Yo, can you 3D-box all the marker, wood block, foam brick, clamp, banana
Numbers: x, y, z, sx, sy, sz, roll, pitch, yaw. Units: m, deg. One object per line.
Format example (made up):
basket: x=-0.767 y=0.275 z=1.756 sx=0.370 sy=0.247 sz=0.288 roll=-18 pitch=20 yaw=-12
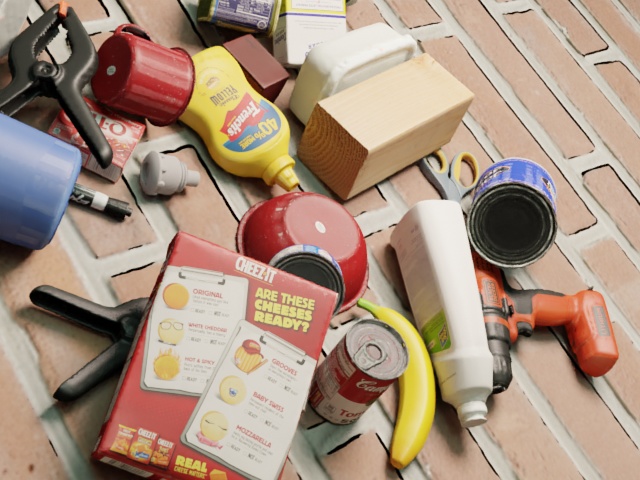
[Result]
marker: x=-0.252 y=-0.049 z=1.106 sx=0.121 sy=0.020 sz=0.020 roll=21 pitch=48 yaw=-13
wood block: x=0.081 y=-0.141 z=1.303 sx=0.091 sy=0.090 sz=0.205 roll=44 pitch=48 yaw=18
foam brick: x=-0.086 y=-0.202 z=1.296 sx=0.078 sy=0.051 sz=0.052 roll=47 pitch=46 yaw=11
clamp: x=-0.193 y=0.084 z=1.021 sx=0.171 sy=0.039 sz=0.120 roll=-10 pitch=66 yaw=-39
clamp: x=-0.297 y=-0.165 z=1.123 sx=0.164 sy=0.036 sz=0.210 roll=1 pitch=60 yaw=-7
banana: x=0.088 y=0.149 z=1.130 sx=0.069 sy=0.037 sz=0.198 roll=-5 pitch=55 yaw=-10

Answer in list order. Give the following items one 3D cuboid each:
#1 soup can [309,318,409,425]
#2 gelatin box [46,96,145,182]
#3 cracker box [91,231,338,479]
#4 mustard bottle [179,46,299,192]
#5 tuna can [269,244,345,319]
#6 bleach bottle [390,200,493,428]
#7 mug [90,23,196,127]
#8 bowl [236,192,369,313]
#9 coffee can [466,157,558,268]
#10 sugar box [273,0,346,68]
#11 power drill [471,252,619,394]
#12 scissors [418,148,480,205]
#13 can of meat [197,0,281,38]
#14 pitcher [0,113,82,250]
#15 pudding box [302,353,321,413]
soup can: x=0.036 y=0.133 z=1.063 sx=0.068 sy=0.102 sz=0.068 roll=15 pitch=49 yaw=-18
gelatin box: x=-0.244 y=-0.113 z=1.153 sx=0.089 sy=0.030 sz=0.073 roll=26 pitch=46 yaw=-9
cracker box: x=-0.095 y=0.123 z=0.976 sx=0.164 sy=0.072 sz=0.213 roll=22 pitch=69 yaw=-13
mustard bottle: x=-0.092 y=-0.130 z=1.229 sx=0.096 sy=0.058 sz=0.192 roll=-36 pitch=78 yaw=-25
tuna can: x=-0.017 y=0.048 z=1.112 sx=0.086 sy=0.086 sz=0.034 roll=26 pitch=14 yaw=-9
bleach bottle: x=0.140 y=0.085 z=1.175 sx=0.068 sy=0.103 sz=0.251 roll=0 pitch=61 yaw=-19
mug: x=-0.199 y=-0.189 z=1.177 sx=0.081 sy=0.093 sz=0.117 roll=14 pitch=57 yaw=-47
bowl: x=-0.008 y=0.001 z=1.177 sx=0.162 sy=0.055 sz=0.162 roll=15 pitch=49 yaw=-18
coffee can: x=0.230 y=-0.035 z=1.269 sx=0.103 sy=0.103 sz=0.140 roll=36 pitch=20 yaw=1
sugar box: x=-0.015 y=-0.309 z=1.363 sx=0.093 sy=0.048 sz=0.176 roll=-3 pitch=95 yaw=-32
power drill: x=0.250 y=0.106 z=1.234 sx=0.187 sy=0.057 sz=0.184 roll=13 pitch=50 yaw=-20
scissors: x=0.151 y=-0.054 z=1.335 sx=0.096 sy=0.016 sz=0.201 roll=30 pitch=46 yaw=-3
can of meat: x=-0.103 y=-0.288 z=1.327 sx=0.083 sy=0.057 sz=0.102 roll=10 pitch=7 yaw=-18
pitcher: x=-0.359 y=-0.069 z=1.001 sx=0.242 sy=0.149 sz=0.145 roll=22 pitch=32 yaw=-17
pudding box: x=-0.058 y=0.114 z=1.055 sx=0.113 sy=0.039 sz=0.090 roll=22 pitch=66 yaw=-15
